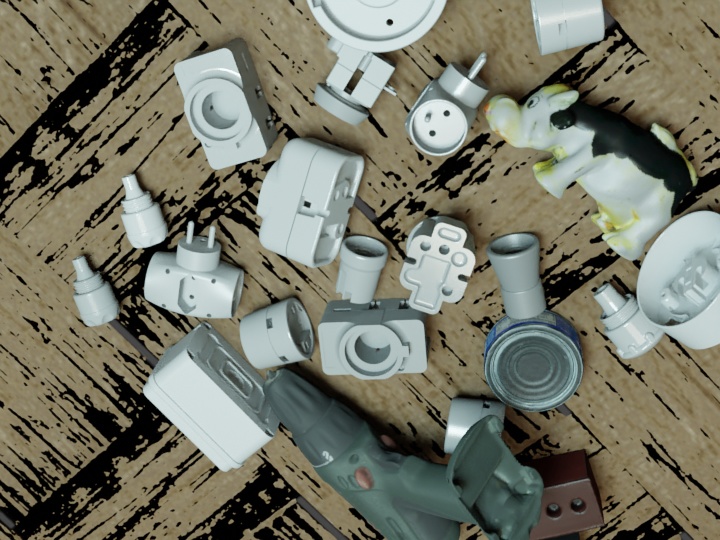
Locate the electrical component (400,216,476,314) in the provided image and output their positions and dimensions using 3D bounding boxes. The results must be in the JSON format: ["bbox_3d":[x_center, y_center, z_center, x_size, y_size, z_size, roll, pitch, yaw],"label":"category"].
[{"bbox_3d":[0.065,-0.011,0.887,0.058,0.057,0.078,18,113,0],"label":"electrical component"}]

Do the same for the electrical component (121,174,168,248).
[{"bbox_3d":[-0.188,-0.052,0.919,0.035,0.035,0.061,-12,107,13],"label":"electrical component"}]

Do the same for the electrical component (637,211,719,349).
[{"bbox_3d":[0.269,0.010,0.848,0.064,0.099,0.099,37,112,-14],"label":"electrical component"}]

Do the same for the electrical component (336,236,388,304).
[{"bbox_3d":[0.000,0.000,0.911,0.040,0.040,0.046,14,119,2],"label":"electrical component"}]

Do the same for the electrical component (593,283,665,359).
[{"bbox_3d":[0.220,0.039,0.894,0.048,0.048,0.062,-40,95,20],"label":"electrical component"}]

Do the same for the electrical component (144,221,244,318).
[{"bbox_3d":[-0.140,-0.004,0.926,0.077,0.043,0.079,12,113,3],"label":"electrical component"}]

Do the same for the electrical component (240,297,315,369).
[{"bbox_3d":[-0.073,0.057,0.936,0.047,0.055,0.055,-17,109,18],"label":"electrical component"}]

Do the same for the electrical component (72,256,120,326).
[{"bbox_3d":[-0.238,0.017,0.954,0.035,0.035,0.061,-15,107,14],"label":"electrical component"}]

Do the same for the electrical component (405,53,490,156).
[{"bbox_3d":[0.073,-0.132,0.826,0.043,0.077,0.079,34,112,-6],"label":"electrical component"}]

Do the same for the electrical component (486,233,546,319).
[{"bbox_3d":[0.133,0.007,0.895,0.044,0.044,0.065,-10,115,12],"label":"electrical component"}]

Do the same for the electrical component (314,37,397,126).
[{"bbox_3d":[-0.005,-0.148,0.848,0.066,0.048,0.055,31,105,-5],"label":"electrical component"}]

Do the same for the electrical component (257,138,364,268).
[{"bbox_3d":[-0.043,-0.057,0.875,0.059,0.054,0.095,22,105,19],"label":"electrical component"}]

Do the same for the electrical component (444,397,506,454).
[{"bbox_3d":[0.101,0.140,0.946,0.047,0.055,0.055,9,113,8],"label":"electrical component"}]

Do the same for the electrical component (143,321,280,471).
[{"bbox_3d":[-0.129,0.112,0.953,0.057,0.078,0.113,-40,102,17],"label":"electrical component"}]

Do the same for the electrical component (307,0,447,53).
[{"bbox_3d":[0.015,-0.222,0.806,0.108,0.060,0.108,3,112,7],"label":"electrical component"}]

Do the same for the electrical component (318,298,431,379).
[{"bbox_3d":[0.013,0.059,0.923,0.089,0.055,0.050,-2,111,9],"label":"electrical component"}]

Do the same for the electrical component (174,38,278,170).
[{"bbox_3d":[-0.107,-0.132,0.863,0.050,0.055,0.089,-14,109,13],"label":"electrical component"}]

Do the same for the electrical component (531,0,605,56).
[{"bbox_3d":[0.155,-0.192,0.803,0.047,0.055,0.055,-10,110,7],"label":"electrical component"}]
